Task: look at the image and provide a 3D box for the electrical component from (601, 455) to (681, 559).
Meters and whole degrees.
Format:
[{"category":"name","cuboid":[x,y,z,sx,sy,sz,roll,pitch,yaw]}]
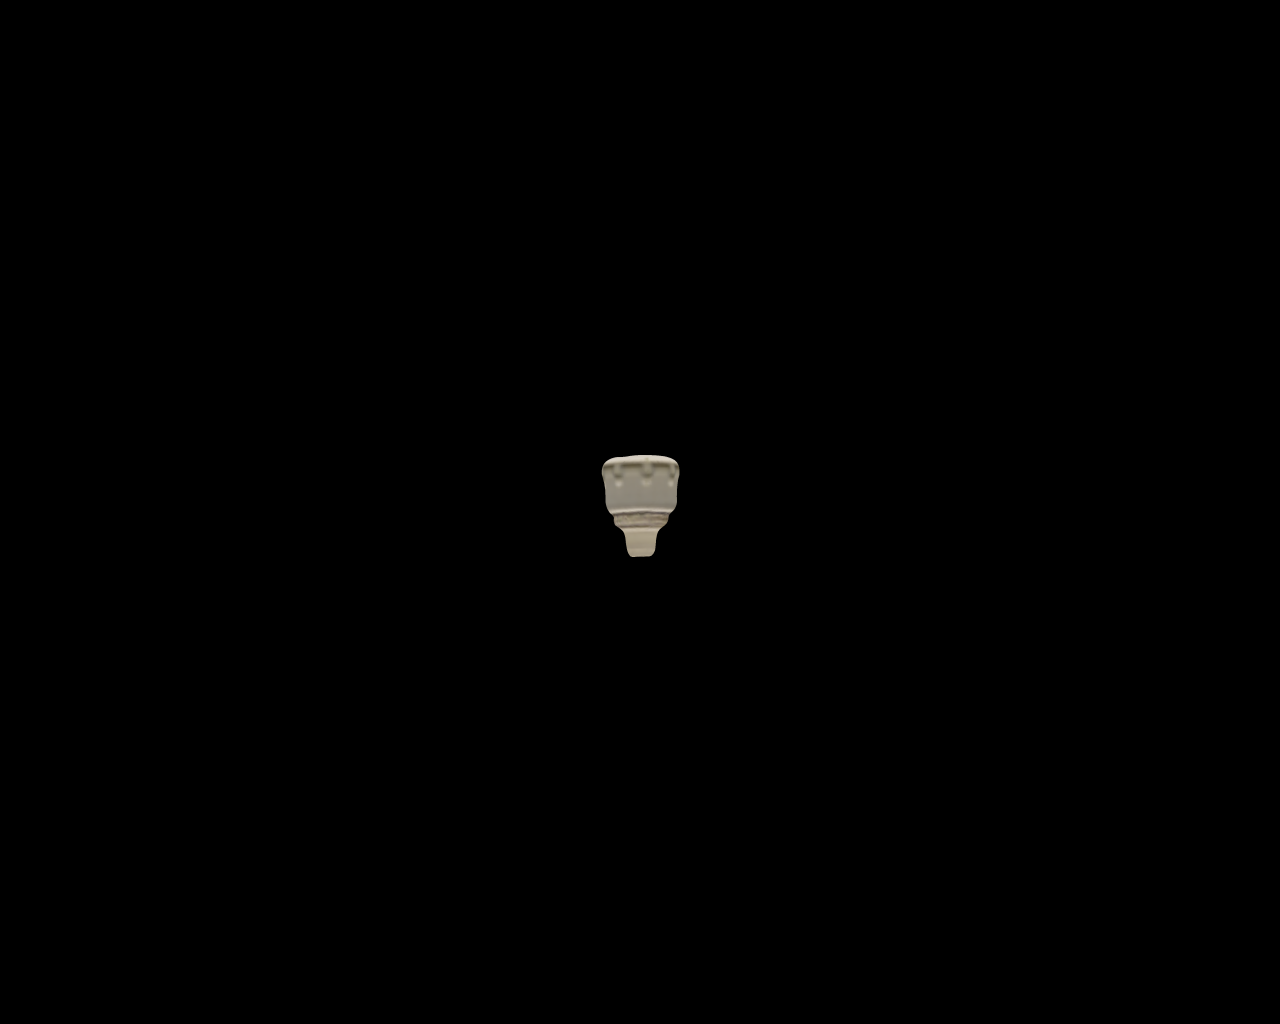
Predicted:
[{"category":"electrical component","cuboid":[0.001,-0.003,0.650,0.048,0.062,0.048,0,-2,0]}]
